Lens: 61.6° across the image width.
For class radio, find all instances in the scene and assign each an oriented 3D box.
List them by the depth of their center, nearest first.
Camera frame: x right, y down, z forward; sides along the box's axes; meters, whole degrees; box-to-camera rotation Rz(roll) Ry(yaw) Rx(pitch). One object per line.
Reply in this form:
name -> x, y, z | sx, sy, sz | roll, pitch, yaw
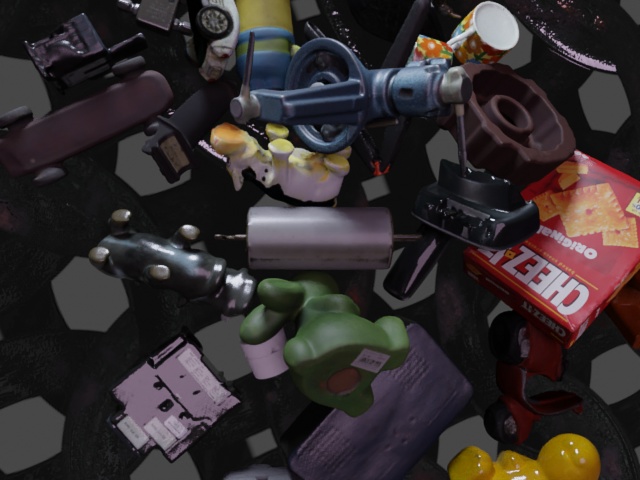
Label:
radio -> 0.073, 0.218, 0.670 | 0.131, 0.073, 0.229 | 45, 83, -8

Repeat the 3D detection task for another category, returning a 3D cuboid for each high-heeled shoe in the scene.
high-heeled shoe -> 0.076, -0.357, 0.696 | 0.248, 0.086, 0.145 | 34, 52, -26

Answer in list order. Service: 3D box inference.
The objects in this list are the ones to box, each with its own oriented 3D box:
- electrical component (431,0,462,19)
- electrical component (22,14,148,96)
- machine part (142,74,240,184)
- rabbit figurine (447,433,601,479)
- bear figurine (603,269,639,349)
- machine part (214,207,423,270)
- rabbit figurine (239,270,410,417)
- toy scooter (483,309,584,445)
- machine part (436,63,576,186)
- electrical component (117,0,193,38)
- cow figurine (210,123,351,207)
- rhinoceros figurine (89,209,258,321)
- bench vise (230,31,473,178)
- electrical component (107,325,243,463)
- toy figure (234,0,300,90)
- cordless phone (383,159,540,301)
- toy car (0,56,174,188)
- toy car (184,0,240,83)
electrical component -> 0.178, -0.344, 0.716 | 0.078, 0.045, 0.102 | 38, 78, 20
electrical component -> -0.261, -0.216, 0.608 | 0.119, 0.075, 0.047 | -31, 95, -6
machine part -> -0.148, -0.135, 0.635 | 0.039, 0.084, 0.139 | 27, 72, 28
rabbit figurine -> 0.274, 0.309, 0.667 | 0.173, 0.122, 0.162 | -42, 125, 14
bear figurine -> 0.483, 0.056, 0.732 | 0.196, 0.132, 0.120 | -5, 120, -8
machine part -> -0.001, -0.002, 0.641 | 0.243, 0.079, 0.079 | -1, 89, -2
rabbit figurine -> -0.009, 0.099, 0.612 | 0.159, 0.170, 0.121 | 12, 116, -25
toy scooter -> 0.291, 0.180, 0.713 | 0.135, 0.075, 0.183 | 5, 91, -11
machine part -> 0.233, -0.147, 0.677 | 0.179, 0.056, 0.179 | 13, 53, -18
electrical component -> -0.193, -0.283, 0.648 | 0.094, 0.021, 0.063 | 16, 86, -12
cow figurine -> -0.052, -0.085, 0.649 | 0.167, 0.068, 0.098 | 12, 128, -9
rhinoceros figurine -> -0.165, 0.036, 0.608 | 0.190, 0.112, 0.073 | 17, 58, 2
bench vise -> 0.025, -0.142, 0.548 | 0.240, 0.224, 0.128 | -19, 123, -42
electrical component -> -0.176, 0.185, 0.627 | 0.134, 0.058, 0.115 | -38, 94, -9
toy figure -> -0.064, -0.247, 0.640 | 0.082, 0.089, 0.180 | -2, 86, -28
cordless phone -> 0.160, 0.006, 0.657 | 0.088, 0.147, 0.184 | 34, 90, -42
toy car -> -0.266, -0.135, 0.616 | 0.202, 0.053, 0.089 | -30, 113, -10
toy car -> -0.129, -0.281, 0.614 | 0.056, 0.073, 0.201 | -6, 79, -27
